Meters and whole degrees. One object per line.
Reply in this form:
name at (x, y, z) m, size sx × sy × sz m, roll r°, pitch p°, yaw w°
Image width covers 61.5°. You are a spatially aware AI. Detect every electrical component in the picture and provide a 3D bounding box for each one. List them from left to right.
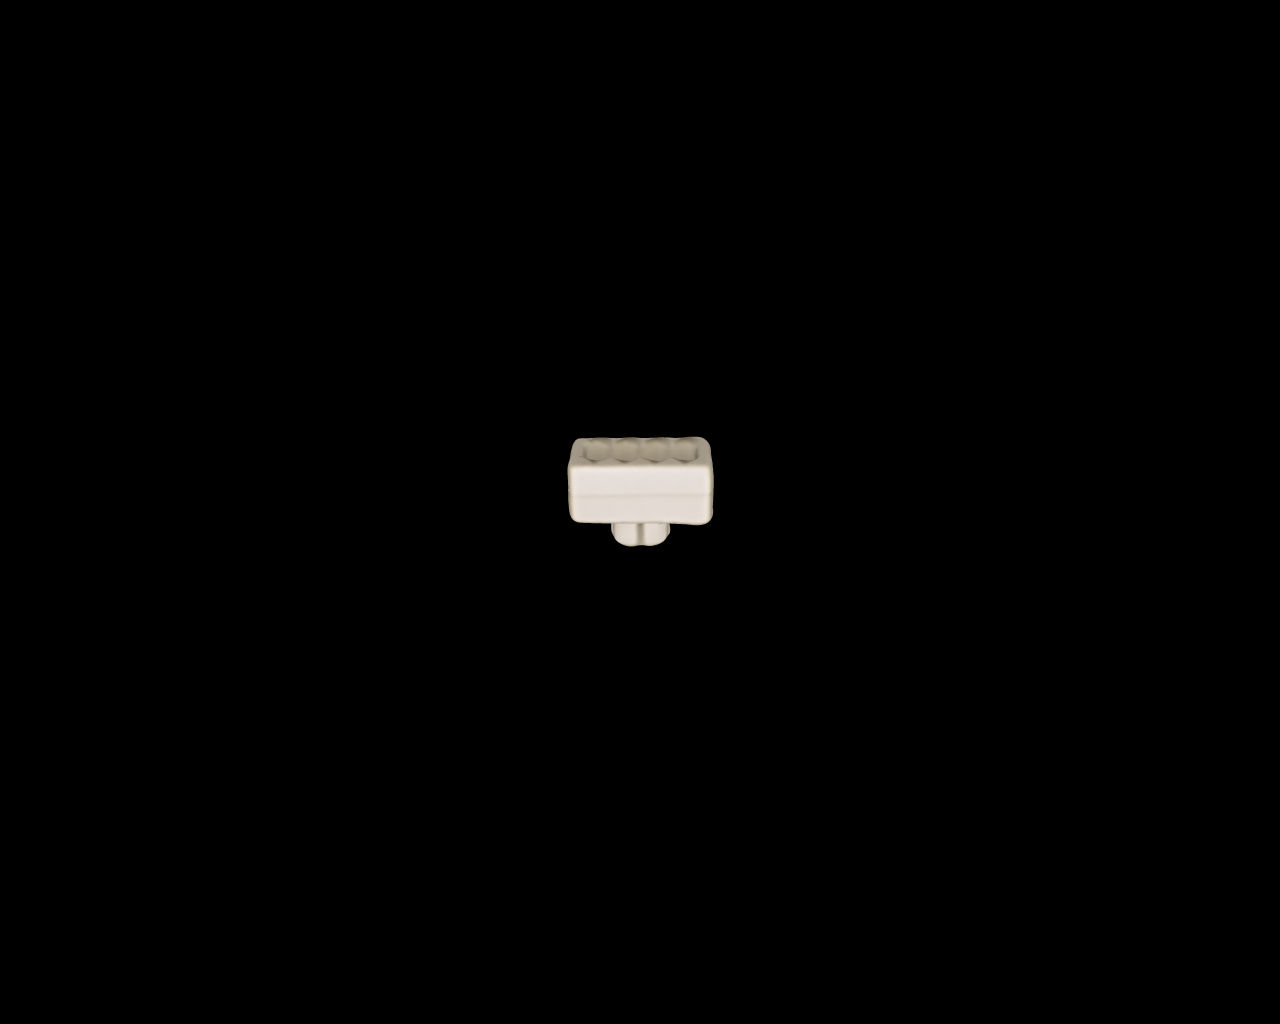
electrical component at (0.001, -0.003, 0.650) m, size 0.083 × 0.075 × 0.047 m, roll 0°, pitch 25°, yaw 0°
